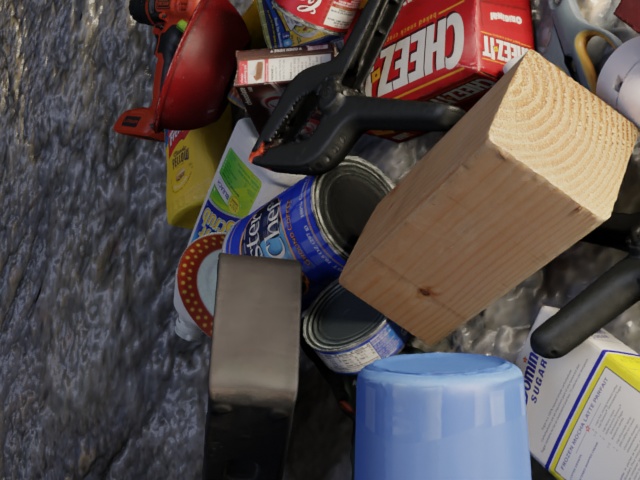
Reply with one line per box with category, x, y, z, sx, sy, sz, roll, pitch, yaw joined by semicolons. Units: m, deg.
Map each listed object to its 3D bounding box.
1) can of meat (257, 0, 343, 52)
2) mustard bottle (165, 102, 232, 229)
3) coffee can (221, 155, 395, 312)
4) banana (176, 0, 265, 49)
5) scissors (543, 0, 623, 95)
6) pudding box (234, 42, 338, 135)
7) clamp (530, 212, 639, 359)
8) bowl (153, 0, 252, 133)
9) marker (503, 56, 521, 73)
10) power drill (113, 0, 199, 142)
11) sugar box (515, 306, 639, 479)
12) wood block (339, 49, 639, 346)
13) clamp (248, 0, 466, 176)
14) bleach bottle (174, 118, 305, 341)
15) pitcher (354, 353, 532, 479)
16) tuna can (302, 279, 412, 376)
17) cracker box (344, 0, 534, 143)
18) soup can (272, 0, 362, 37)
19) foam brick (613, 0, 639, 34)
can of meat;-0.008;-0.201;0.982;0.084;0.057;0.102;-17;62;10
mustard bottle;-0.134;-0.115;1.170;0.096;0.058;0.191;-29;59;46
coffee can;-0.006;0.001;0.924;0.141;0.102;0.103;-31;58;47
banana;-0.083;-0.231;1.127;0.198;0.069;0.037;-18;24;45
scissors;0.170;-0.157;0.792;0.096;0.016;0.202;-51;44;35
pudding box;-0.021;-0.130;0.945;0.090;0.113;0.039;-5;69;8
clamp;0.201;0.015;0.656;0.172;0.039;0.120;-18;45;49
bowl;-0.111;-0.172;1.073;0.162;0.055;0.162;-159;93;-88
marker;0.164;-0.077;0.752;0.020;0.020;0.121;-43;62;41
power drill;-0.194;-0.213;1.279;0.185;0.057;0.188;16;95;55
sugar box;0.189;0.123;0.672;0.176;0.048;0.093;45;118;53
wood block;0.107;-0.020;0.724;0.206;0.091;0.090;-47;11;53
clamp;0.020;-0.121;0.837;0.210;0.036;0.164;-27;57;40
bleach bottle;-0.087;0.006;1.073;0.103;0.067;0.251;51;127;37
pitcher;0.090;0.200;0.688;0.145;0.149;0.243;-174;82;-78
tuna can;0.031;0.063;0.828;0.086;0.033;0.086;-25;33;17
cracker box;0.089;-0.206;0.869;0.164;0.072;0.213;-18;68;52
soup can;0.011;-0.225;0.861;0.069;0.068;0.102;52;125;47
foam brick;0.230;-0.138;0.650;0.051;0.078;0.053;-59;40;25
